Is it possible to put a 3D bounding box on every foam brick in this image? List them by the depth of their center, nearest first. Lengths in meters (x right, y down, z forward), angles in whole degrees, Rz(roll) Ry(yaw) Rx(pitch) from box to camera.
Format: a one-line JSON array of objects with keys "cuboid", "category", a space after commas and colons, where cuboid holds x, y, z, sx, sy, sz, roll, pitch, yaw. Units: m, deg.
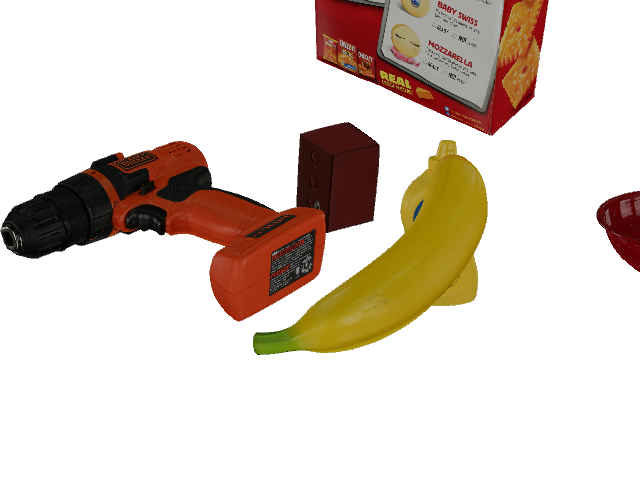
[{"cuboid": [0.015, -0.055, 0.934, 0.051, 0.078, 0.053, -14, 33, -28], "category": "foam brick"}]

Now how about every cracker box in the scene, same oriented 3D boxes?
[{"cuboid": [0.077, -0.200, 0.743, 0.164, 0.214, 0.072, 29, 51, 28], "category": "cracker box"}]

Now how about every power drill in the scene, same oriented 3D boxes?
[{"cuboid": [-0.105, -0.009, 0.762, 0.188, 0.057, 0.184, 25, 36, 31], "category": "power drill"}]

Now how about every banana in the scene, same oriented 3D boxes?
[{"cuboid": [0.047, 0.004, 0.573, 0.070, 0.037, 0.197, 19, 41, 32], "category": "banana"}]

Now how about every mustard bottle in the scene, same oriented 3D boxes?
[{"cuboid": [0.141, -0.021, 1.241, 0.096, 0.192, 0.058, 0, 16, -11], "category": "mustard bottle"}]

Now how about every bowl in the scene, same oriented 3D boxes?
[{"cuboid": [0.367, -0.002, 1.102, 0.162, 0.055, 0.162, -4, 23, 1], "category": "bowl"}]
